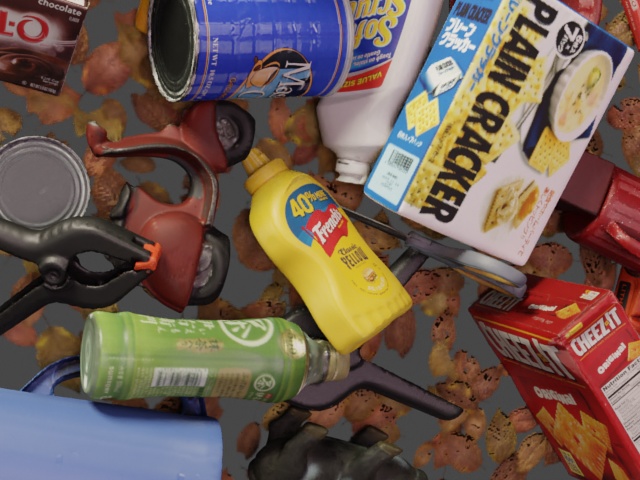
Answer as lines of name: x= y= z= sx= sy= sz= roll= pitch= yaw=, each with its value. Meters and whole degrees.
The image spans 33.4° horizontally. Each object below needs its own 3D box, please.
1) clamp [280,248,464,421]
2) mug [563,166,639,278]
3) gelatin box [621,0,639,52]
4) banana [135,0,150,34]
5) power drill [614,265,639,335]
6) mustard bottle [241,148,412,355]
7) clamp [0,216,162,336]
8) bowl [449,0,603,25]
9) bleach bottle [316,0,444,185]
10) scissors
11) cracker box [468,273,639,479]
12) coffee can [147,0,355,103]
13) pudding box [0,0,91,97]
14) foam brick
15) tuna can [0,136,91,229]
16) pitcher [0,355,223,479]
clamp: x=0.025 y=0.090 z=0.965 sx=0.209 sy=0.036 sz=0.164 roll=-3 pitch=86 yaw=-14
mug: x=0.287 y=-0.016 z=1.006 sx=0.081 sy=0.117 sz=0.093 roll=24 pitch=118 yaw=-14
gelatin box: x=0.342 y=-0.233 z=1.044 sx=0.089 sy=0.030 sz=0.073 roll=-24 pitch=102 yaw=-15
banana: x=-0.074 y=-0.239 z=0.901 sx=0.197 sy=0.037 sz=0.069 roll=-25 pitch=102 yaw=-15
power drill: x=0.344 y=0.088 z=0.993 sx=0.057 sy=0.188 sz=0.184 roll=16 pitch=88 yaw=-21
mustard bottle: x=-0.006 y=0.001 z=0.915 sx=0.191 sy=0.058 sz=0.096 roll=53 pitch=37 yaw=7
clamp: x=-0.211 y=0.029 z=0.847 sx=0.171 sy=0.039 sz=0.120 roll=4 pitch=124 yaw=3
bowl: x=0.175 y=-0.216 z=0.970 sx=0.161 sy=0.055 sz=0.162 roll=-6 pitch=104 yaw=-23
bleach bottle: x=0.056 y=-0.172 z=0.924 sx=0.103 sy=0.068 sz=0.251 roll=11 pitch=94 yaw=22
scissors: x=0.097 y=0.004 z=0.932 sx=0.201 sy=0.096 sz=0.016 roll=25 pitch=83 yaw=-9
cracker box: x=0.245 y=0.139 z=0.977 sx=0.072 sy=0.164 sz=0.213 roll=-38 pitch=105 yaw=-14
coffee can: x=-0.057 y=-0.165 z=0.867 sx=0.140 sy=0.103 sz=0.103 roll=-6 pitch=97 yaw=-29
pudding box: x=-0.244 y=-0.169 z=0.827 sx=0.113 sy=0.039 sz=0.090 roll=13 pitch=133 yaw=-21
foam brick: x=0.227 y=-0.058 z=0.997 sx=0.053 sy=0.078 sz=0.051 roll=22 pitch=89 yaw=-19
tuna can: x=-0.232 y=-0.042 z=0.869 sx=0.086 sy=0.034 sz=0.086 roll=-2 pitch=96 yaw=-18
pitcher: x=-0.206 y=0.177 z=0.859 sx=0.242 sy=0.149 sz=0.145 roll=15 pitch=106 yaw=-16
